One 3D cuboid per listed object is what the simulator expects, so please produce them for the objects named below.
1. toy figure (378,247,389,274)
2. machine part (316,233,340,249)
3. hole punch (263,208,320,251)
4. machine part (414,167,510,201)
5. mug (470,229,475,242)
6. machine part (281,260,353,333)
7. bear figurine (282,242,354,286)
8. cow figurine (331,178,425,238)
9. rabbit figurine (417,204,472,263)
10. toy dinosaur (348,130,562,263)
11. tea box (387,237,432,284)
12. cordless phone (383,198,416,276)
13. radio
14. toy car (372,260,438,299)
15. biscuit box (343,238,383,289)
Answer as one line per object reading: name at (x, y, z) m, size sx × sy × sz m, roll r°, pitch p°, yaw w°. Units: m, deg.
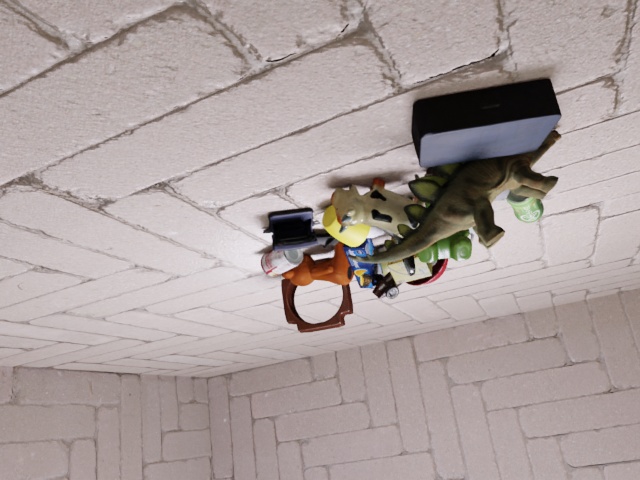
toy figure at (0.233, 0.069, 1.603) m, size 0.082 × 0.089 × 0.180 m, roll -25°, pitch 152°, yaw 27°
machine part at (-0.003, -0.004, 1.384) m, size 0.139 × 0.039 × 0.084 m, roll 2°, pitch 163°, yaw -30°
hole punch at (-0.063, -0.011, 1.270) m, size 0.142 × 0.092 × 0.115 m, roll -11°, pitch 164°, yaw -4°
machine part at (0.311, -0.120, 1.132) m, size 0.243 × 0.079 × 0.079 m, roll -1°, pitch 159°, yaw -20°
mug at (0.340, -0.041, 1.334) m, size 0.107 × 0.109 × 0.080 m, roll -3°, pitch 174°, yaw 29°
machine part at (-0.007, 0.171, 1.618) m, size 0.201 × 0.201 × 0.087 m, roll -12°, pitch 162°, yaw 10°
bear figurine at (-0.001, 0.070, 1.517) m, size 0.196 × 0.132 × 0.120 m, roll 2°, pitch 165°, yaw 28°
cow figurine at (0.116, -0.061, 1.135) m, size 0.195 × 0.127 × 0.085 m, roll 20°, pitch 156°, yaw 2°
rabbit figurine at (0.287, -0.051, 1.227) m, size 0.121 × 0.170 × 0.159 m, roll -2°, pitch -160°, yaw 23°
toy dinosaur at (0.272, -0.075, 1.008) m, size 0.471 × 0.199 × 0.105 m, roll -40°, pitch 162°, yaw -9°
tea box at (0.234, 0.029, 1.378) m, size 0.098 × 0.170 × 0.068 m, roll -18°, pitch 117°, yaw 21°
cordless phone at (0.199, 0.006, 1.277) m, size 0.089 × 0.184 × 0.146 m, roll -14°, pitch 160°, yaw 2°
radio at (0.276, -0.195, 0.924) m, size 0.230 × 0.073 × 0.131 m, roll -8°, pitch 161°, yaw 3°
toy car at (0.222, 0.080, 1.437) m, size 0.202 × 0.089 × 0.053 m, roll -37°, pitch 125°, yaw -7°
biscuit box at (0.120, 0.056, 1.464) m, size 0.063 × 0.059 × 0.202 m, roll 1°, pitch 143°, yaw 22°
